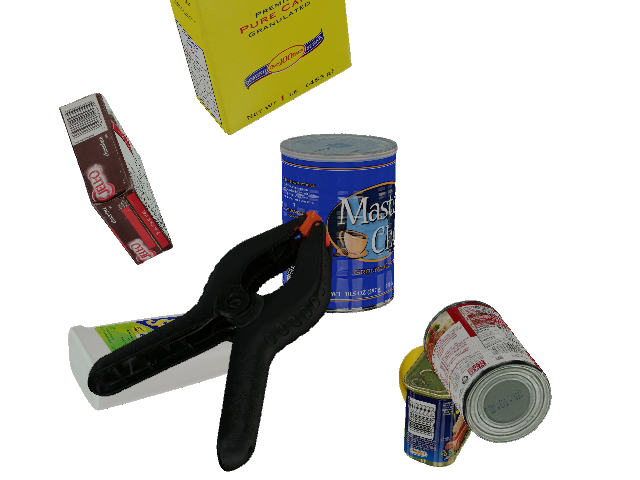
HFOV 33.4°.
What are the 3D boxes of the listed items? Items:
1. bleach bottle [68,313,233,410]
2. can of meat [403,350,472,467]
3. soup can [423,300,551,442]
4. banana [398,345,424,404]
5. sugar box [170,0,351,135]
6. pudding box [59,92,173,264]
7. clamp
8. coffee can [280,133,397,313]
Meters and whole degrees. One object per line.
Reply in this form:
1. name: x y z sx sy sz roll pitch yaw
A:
1. bleach bottle: -0.146 0.117 1.194 0.250 0.068 0.103 -12 32 -27
2. can of meat: 0.118 0.157 1.034 0.057 0.084 0.102 12 27 23
3. soup can: 0.124 0.096 0.800 0.068 0.068 0.102 0 22 -12
4. banana: 0.127 0.178 1.257 0.069 0.037 0.198 9 21 -19
5. sugar box: -0.035 -0.144 0.578 0.093 0.048 0.176 -32 -28 -14
6. pudding box: -0.163 -0.050 0.853 0.039 0.113 0.090 -24 -35 -1
7. clamp: -0.042 0.055 0.626 0.120 0.171 0.039 34 -21 32
8. coffee can: 0.016 -0.018 0.950 0.103 0.140 0.103 0 15 0
